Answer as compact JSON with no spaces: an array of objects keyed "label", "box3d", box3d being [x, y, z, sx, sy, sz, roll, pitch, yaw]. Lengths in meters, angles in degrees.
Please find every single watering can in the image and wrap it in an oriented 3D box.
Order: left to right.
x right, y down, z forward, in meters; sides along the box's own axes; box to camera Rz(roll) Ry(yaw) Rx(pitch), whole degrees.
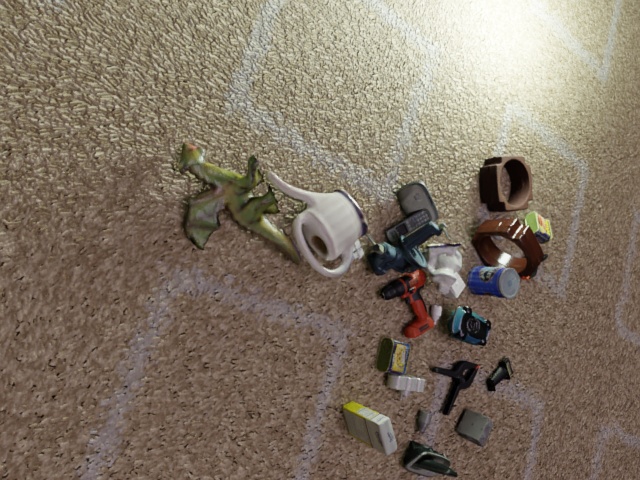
[{"label":"watering can","box3d":[0.004,-0.071,1.401,0.228,0.345,0.103,-36,13,-35]}]

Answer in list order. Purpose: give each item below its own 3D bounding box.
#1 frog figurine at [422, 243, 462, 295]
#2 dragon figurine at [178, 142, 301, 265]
[{"label":"frog figurine","box3d":[0.389,0.092,1.637,0.137,0.160,0.122,1,-6,-29]},{"label":"dragon figurine","box3d":[-0.220,-0.065,1.283,0.244,0.406,0.123,-27,16,-13]}]
